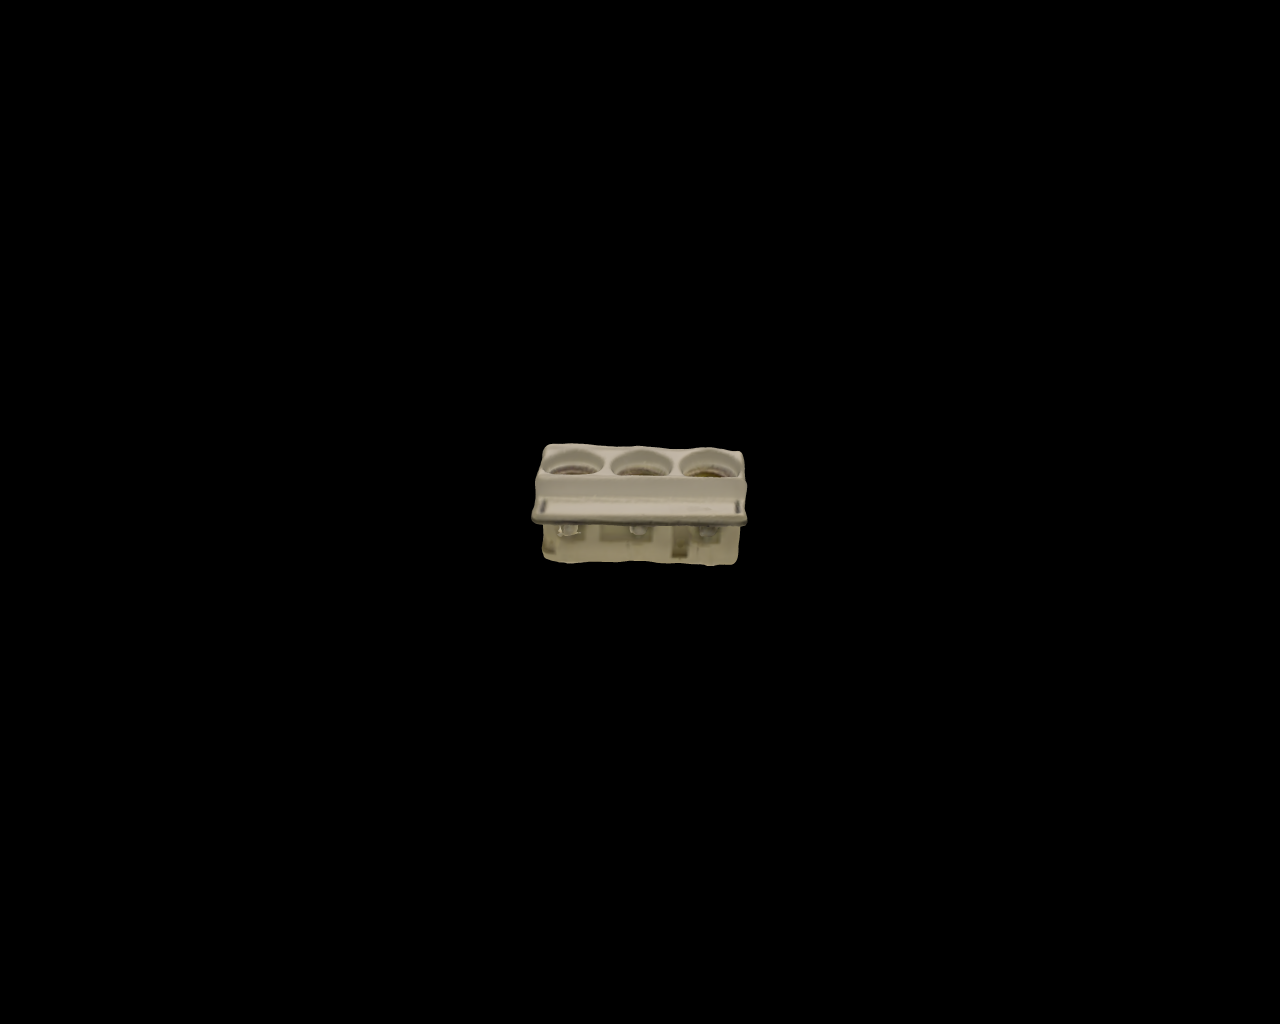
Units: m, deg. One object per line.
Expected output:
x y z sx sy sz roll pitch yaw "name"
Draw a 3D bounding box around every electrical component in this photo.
0.001 -0.003 0.650 0.121 0.063 0.079 1 28 2 "electrical component"
